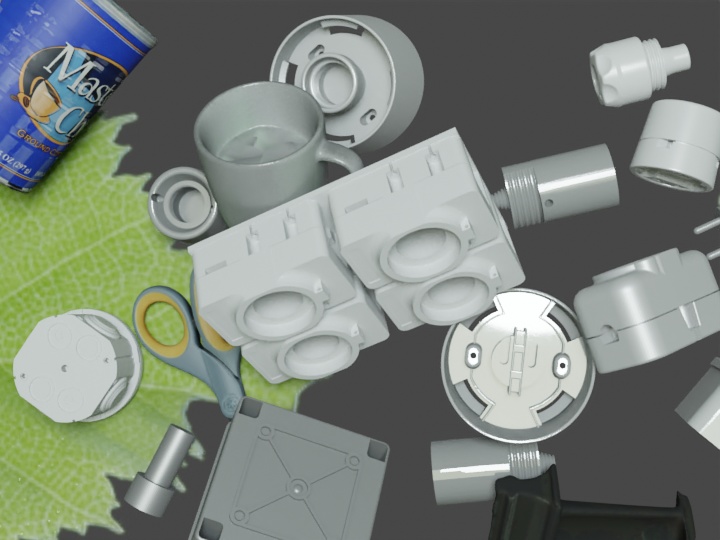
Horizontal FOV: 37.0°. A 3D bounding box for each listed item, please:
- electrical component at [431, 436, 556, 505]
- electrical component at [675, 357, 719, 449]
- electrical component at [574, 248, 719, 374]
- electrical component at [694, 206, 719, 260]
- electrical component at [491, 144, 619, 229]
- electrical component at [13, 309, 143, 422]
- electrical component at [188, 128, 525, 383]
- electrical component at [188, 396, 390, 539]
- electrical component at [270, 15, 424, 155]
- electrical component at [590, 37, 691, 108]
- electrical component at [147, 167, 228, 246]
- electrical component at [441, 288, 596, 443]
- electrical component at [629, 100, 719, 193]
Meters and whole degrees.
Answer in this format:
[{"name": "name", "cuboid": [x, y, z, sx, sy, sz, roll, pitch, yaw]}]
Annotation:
[{"name": "electrical component", "cuboid": [0.090, 0.133, 0.722, 0.081, 0.043, 0.043, -6, 88, 6]}, {"name": "electrical component", "cuboid": [0.267, 0.107, 0.686, 0.113, 0.078, 0.057, 39, 96, 6]}, {"name": "electrical component", "cuboid": [0.186, 0.023, 0.690, 0.095, 0.054, 0.059, -17, 85, -38]}, {"name": "electrical component", "cuboid": [0.261, -0.033, 0.707, 0.079, 0.044, 0.077, -25, 86, 5]}, {"name": "electrical component", "cuboid": [0.129, -0.055, 0.724, 0.081, 0.043, 0.043, -13, 87, 6]}, {"name": "electrical component", "cuboid": [-0.197, 0.067, 0.753, 0.080, 0.051, 0.080, 0, 88, 7]}, {"name": "electrical component", "cuboid": [0.000, 0.000, 0.688, 0.186, 0.105, 0.060, -23, 51, 12]}, {"name": "electrical component", "cuboid": [-0.046, 0.152, 0.697, 0.109, 0.056, 0.108, 19, 51, -5]}, {"name": "electrical component", "cuboid": [-0.011, -0.129, 0.744, 0.099, 0.064, 0.099, 2, 97, 17]}, {"name": "electrical component", "cuboid": [0.188, -0.135, 0.720, 0.062, 0.043, 0.043, -14, 87, 5]}, {"name": "electrical component", "cuboid": [-0.117, -0.044, 0.750, 0.055, 0.047, 0.055, 0, 88, 7]}, {"name": "electrical component", "cuboid": [0.104, 0.061, 0.712, 0.099, 0.064, 0.099, 0, 88, 7]}, {"name": "electrical component", "cuboid": [0.212, -0.082, 0.710, 0.055, 0.055, 0.047, 17, 87, 7]}]
